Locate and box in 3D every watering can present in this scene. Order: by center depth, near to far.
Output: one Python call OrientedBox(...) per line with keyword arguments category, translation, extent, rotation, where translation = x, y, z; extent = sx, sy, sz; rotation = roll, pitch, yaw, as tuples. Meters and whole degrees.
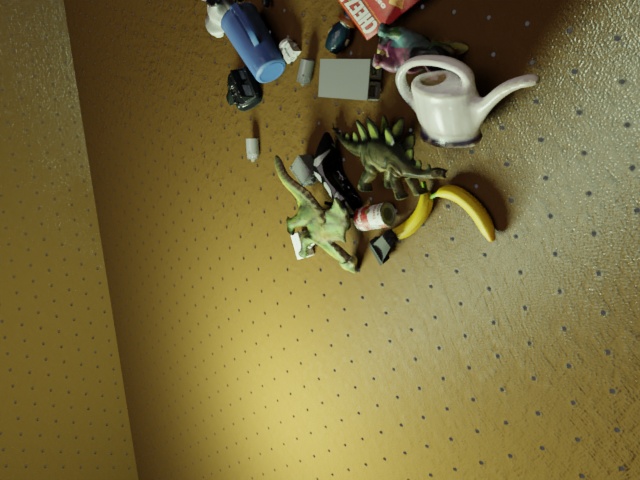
OrientedBox(category="watering can", translation=(0.313, -0.296, 1.132), extent=(0.351, 0.219, 0.105), rotation=(26, 61, 41))

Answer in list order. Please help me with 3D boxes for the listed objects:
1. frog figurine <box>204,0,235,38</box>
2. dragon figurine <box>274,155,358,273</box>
OrientedBox(category="frog figurine", translation=(-0.350, -0.791, 1.814), extent=(0.139, 0.124, 0.156), rotation=(32, -23, 28))
OrientedBox(category="dragon figurine", translation=(0.005, -0.076, 1.514), extent=(0.241, 0.406, 0.124), rotation=(-9, 19, 48))
